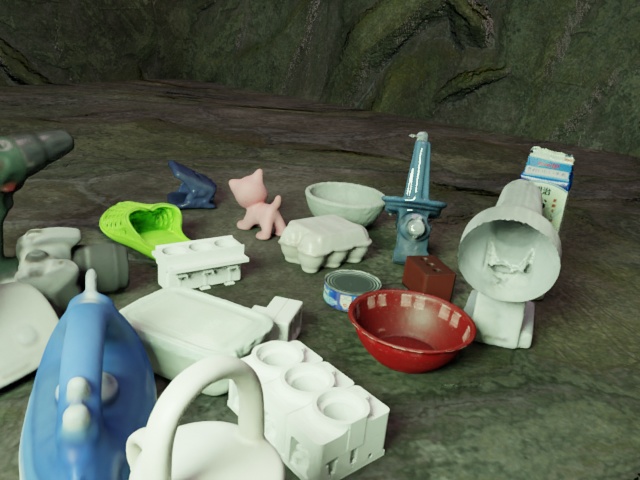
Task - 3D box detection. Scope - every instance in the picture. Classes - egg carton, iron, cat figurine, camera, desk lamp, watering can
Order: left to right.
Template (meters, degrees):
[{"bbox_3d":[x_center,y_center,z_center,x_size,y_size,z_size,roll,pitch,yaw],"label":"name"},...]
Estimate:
[{"bbox_3d":[-0.327,0.039,0.767,0.137,0.101,0.142,-4,23,-23],"label":"camera"},{"bbox_3d":[-0.199,0.135,0.491,0.119,0.141,0.257,-2,22,-18],"label":"iron"},{"bbox_3d":[-0.065,0.166,0.370,0.172,0.194,0.101,11,22,14],"label":"watering can"},{"bbox_3d":[-0.118,-0.074,1.092,0.127,0.118,0.067,24,27,39],"label":"cat figurine"},{"bbox_3d":[0.009,0.004,0.989,0.151,0.069,0.107,-12,27,-38],"label":"egg carton"},{"bbox_3d":[0.248,0.035,0.766,0.117,0.213,0.204,12,22,18],"label":"desk lamp"}]

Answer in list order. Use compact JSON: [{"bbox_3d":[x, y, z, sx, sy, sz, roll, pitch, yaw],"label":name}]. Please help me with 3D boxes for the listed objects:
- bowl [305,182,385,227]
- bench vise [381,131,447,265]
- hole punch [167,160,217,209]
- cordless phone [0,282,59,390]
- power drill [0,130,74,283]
[{"bbox_3d":[0.050,-0.061,1.161,0.167,0.075,0.167,5,21,-2],"label":"bowl"},{"bbox_3d":[0.183,-0.074,1.024,0.121,0.220,0.207,0,21,-13],"label":"bench vise"},{"bbox_3d":[-0.269,-0.120,1.209,0.101,0.091,0.108,-4,23,-22],"label":"hole punch"},{"bbox_3d":[-0.347,0.061,0.586,0.094,0.185,0.148,15,23,23],"label":"cordless phone"},{"bbox_3d":[-0.446,-0.042,0.797,0.075,0.208,0.230,20,25,33],"label":"power drill"}]
